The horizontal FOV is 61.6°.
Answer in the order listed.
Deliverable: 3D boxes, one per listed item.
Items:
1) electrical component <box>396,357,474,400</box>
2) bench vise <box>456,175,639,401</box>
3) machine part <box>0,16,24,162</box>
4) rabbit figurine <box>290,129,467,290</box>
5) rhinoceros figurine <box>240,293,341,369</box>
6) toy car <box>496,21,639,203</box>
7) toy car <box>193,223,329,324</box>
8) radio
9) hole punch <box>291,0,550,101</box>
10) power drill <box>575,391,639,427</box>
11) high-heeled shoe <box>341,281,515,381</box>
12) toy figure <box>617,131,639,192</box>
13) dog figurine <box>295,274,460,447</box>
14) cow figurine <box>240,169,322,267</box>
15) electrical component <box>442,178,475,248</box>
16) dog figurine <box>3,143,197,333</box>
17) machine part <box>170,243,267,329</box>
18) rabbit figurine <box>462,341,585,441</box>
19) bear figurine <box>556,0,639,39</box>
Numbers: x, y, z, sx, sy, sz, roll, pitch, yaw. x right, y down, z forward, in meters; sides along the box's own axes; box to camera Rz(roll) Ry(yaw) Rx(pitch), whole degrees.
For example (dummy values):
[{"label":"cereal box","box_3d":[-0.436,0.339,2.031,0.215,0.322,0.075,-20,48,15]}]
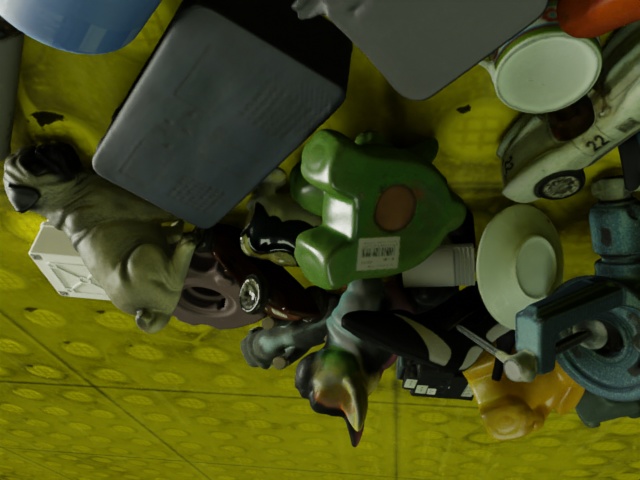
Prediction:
[{"label":"electrical component","box_3d":[0.193,0.211,0.869,0.134,0.058,0.114,6,143,2]},{"label":"bench vise","box_3d":[0.253,0.057,0.490,0.240,0.223,0.129,-14,-160,-30]},{"label":"machine part","box_3d":[-0.295,-0.133,0.448,0.079,0.079,0.243,22,141,-21]},{"label":"rabbit figurine","box_3d":[0.037,-0.050,0.475,0.159,0.170,0.121,-12,112,-19]},{"label":"rhinoceros figurine","box_3d":[-0.036,0.130,0.764,0.190,0.073,0.112,-28,177,21]},{"label":"toy car","box_3d":[0.215,-0.101,0.410,0.056,0.073,0.201,19,143,-18]},{"label":"toy car","box_3d":[-0.070,0.035,0.572,0.089,0.202,0.053,18,104,-40]},{"label":"radio","box_3d":[-0.091,-0.108,0.455,0.131,0.073,0.229,28,138,-26]},{"label":"hole punch","box_3d":[0.068,-0.171,0.335,0.115,0.092,0.142,41,137,-21]},{"label":"power drill","box_3d":[0.400,0.212,0.814,0.232,0.086,0.207,-24,130,23]},{"label":"high-heeled shoe","box_3d":[0.141,0.062,0.561,0.248,0.145,0.086,21,170,-30]},{"label":"toy figure","box_3d":[0.320,-0.093,0.399,0.180,0.082,0.089,-15,142,31]},{"label":"dog figurine","box_3d":[0.072,0.124,0.629,0.192,0.219,0.108,6,148,2]},{"label":"cow figurine","box_3d":[0.001,-0.003,0.566,0.167,0.098,0.068,18,137,-16]},{"label":"electrical component","box_3d":[0.129,-0.007,0.580,0.075,0.048,0.119,-21,137,35]},{"label":"dog figurine","box_3d":[-0.233,-0.002,0.550,0.190,0.172,0.121,15,134,-23]},{"label":"machine part","box_3d":[-0.150,0.063,0.719,0.179,0.056,0.179,5,146,3]},{"label":"rabbit figurine","box_3d":[0.276,0.169,0.656,0.173,0.122,0.162,-32,141,16]},{"label":"bear figurine","box_3d":[0.241,-0.185,0.277,0.196,0.132,0.120,-19,109,-13]}]
